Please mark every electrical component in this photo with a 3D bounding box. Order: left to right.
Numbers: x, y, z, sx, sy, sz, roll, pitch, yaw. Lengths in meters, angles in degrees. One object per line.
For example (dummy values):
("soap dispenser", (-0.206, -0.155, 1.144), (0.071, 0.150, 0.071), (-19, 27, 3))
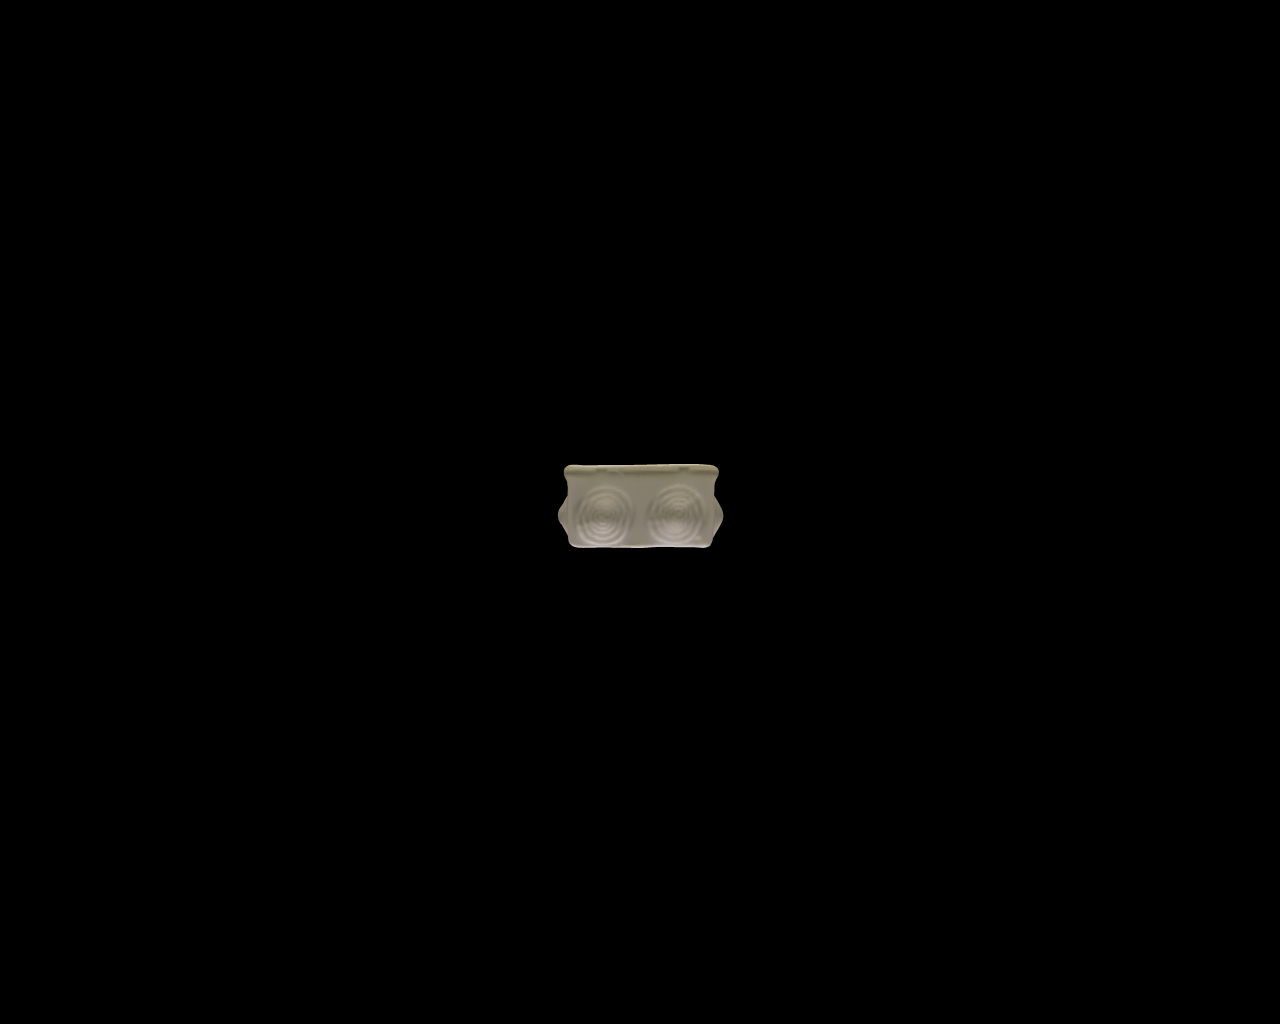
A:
("electrical component", (0.001, -0.003, 0.650), (0.100, 0.048, 0.100), (0, 0, 0))
